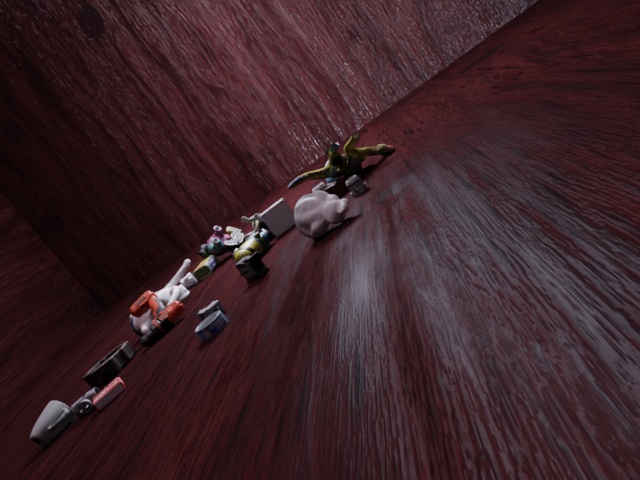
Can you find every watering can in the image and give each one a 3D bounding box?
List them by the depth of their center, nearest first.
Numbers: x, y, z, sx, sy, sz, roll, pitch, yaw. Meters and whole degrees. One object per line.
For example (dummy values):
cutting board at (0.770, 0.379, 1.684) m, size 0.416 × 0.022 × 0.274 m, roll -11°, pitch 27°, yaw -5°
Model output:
watering can at (-0.609, 0.234, 1.980) m, size 0.222 × 0.102 × 0.356 m, roll -28°, pitch 30°, yaw 28°

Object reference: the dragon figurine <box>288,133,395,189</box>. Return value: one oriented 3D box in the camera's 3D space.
dragon figurine at (0.090, -0.274, 1.960) m, size 0.408 × 0.124 × 0.241 m, roll -26°, pitch -17°, yaw 13°

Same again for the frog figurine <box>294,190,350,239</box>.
frog figurine at (0.004, -0.074, 1.474) m, size 0.158 × 0.121 × 0.139 m, roll -8°, pitch 63°, yaw 51°
